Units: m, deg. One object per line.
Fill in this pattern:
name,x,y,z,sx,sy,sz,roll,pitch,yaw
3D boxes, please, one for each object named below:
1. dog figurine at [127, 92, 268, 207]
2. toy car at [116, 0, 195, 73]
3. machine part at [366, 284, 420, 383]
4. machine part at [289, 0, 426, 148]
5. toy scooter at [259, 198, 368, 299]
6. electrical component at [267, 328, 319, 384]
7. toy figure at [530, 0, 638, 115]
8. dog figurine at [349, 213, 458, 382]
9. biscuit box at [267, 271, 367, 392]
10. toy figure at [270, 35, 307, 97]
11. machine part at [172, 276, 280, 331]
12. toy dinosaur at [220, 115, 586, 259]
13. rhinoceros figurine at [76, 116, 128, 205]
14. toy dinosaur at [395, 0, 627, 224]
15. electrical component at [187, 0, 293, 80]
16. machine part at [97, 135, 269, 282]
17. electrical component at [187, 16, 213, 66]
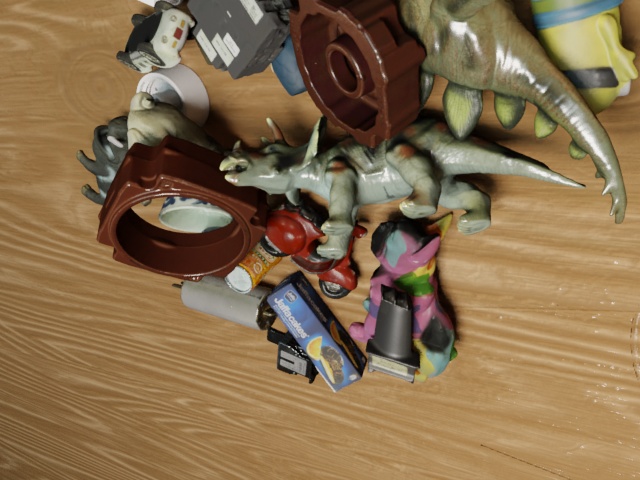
dog figurine,-0.169,-0.133,0.784,0.191,0.121,0.172,-3,141,-2
toy car,-0.231,-0.276,0.745,0.202,0.056,0.073,19,88,55
machine part,0.097,0.126,0.711,0.084,0.039,0.138,13,120,29
machine part,0.037,-0.189,0.580,0.179,0.056,0.179,47,161,22
toy scooter,-0.002,-0.002,0.806,0.184,0.075,0.135,40,131,1
electrical component,-0.053,0.201,0.977,0.119,0.048,0.074,22,126,17
toy figure,0.249,-0.209,0.526,0.089,0.082,0.180,-11,113,31
dog figurine,0.139,0.071,0.746,0.192,0.108,0.219,34,127,10
biscuit box,-0.004,0.152,0.901,0.059,0.063,0.202,-34,97,23
toy figure,-0.050,-0.263,0.689,0.064,0.058,0.154,-22,102,8
machine part,-0.161,0.106,0.967,0.243,0.079,0.079,11,123,24
toy dinosaur,0.087,-0.093,0.664,0.405,0.192,0.131,-9,157,17
rhinoceros figurine,-0.364,-0.132,0.948,0.112,0.073,0.190,31,129,13
toy dinosaur,0.140,-0.211,0.537,0.472,0.105,0.198,50,158,22
electrical component,-0.097,-0.266,0.649,0.134,0.058,0.115,-29,91,48
machine part,-0.189,-0.032,0.743,0.201,0.087,0.201,18,136,-29
electrical component,-0.138,-0.284,0.743,0.102,0.045,0.078,9,150,30
